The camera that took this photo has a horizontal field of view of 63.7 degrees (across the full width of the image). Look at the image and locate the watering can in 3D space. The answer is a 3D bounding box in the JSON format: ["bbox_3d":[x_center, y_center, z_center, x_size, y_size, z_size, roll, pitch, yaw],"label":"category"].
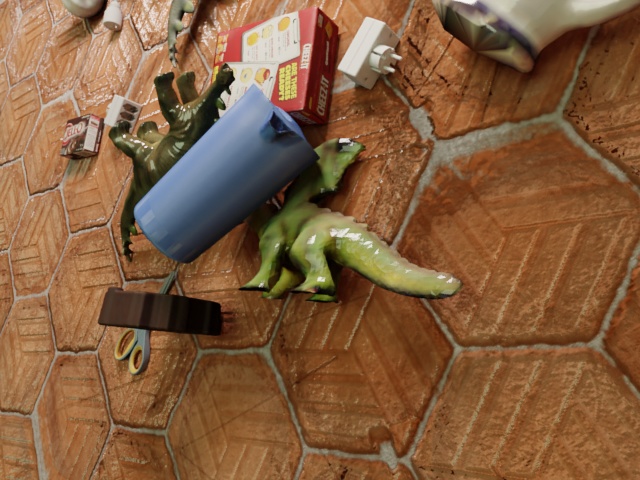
[{"bbox_3d":[0.222,-0.340,0.608,0.103,0.222,0.354,19,27,-53],"label":"watering can"}]

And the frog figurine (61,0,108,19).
[{"bbox_3d":[-0.605,-0.619,1.248,0.138,0.123,0.158,18,1,38],"label":"frog figurine"}]

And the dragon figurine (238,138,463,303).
[{"bbox_3d":[0.002,-0.035,0.695,0.409,0.246,0.121,-4,-22,34],"label":"dragon figurine"}]
